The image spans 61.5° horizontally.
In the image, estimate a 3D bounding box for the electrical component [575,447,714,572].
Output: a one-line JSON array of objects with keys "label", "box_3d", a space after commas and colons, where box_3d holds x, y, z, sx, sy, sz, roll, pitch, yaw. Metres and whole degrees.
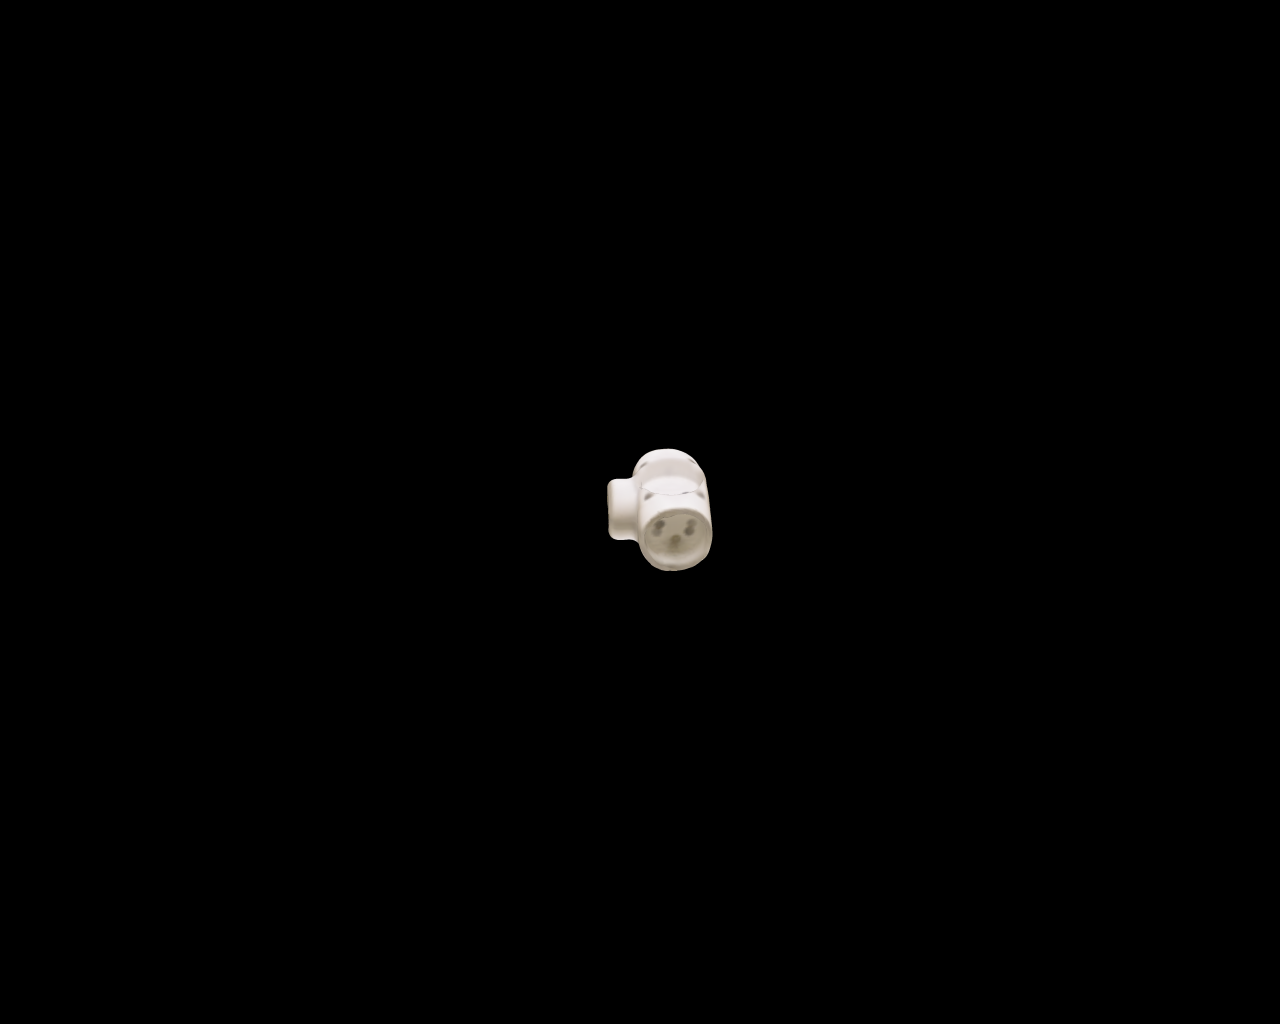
[{"label": "electrical component", "box_3d": [0.001, -0.003, 0.650, 0.079, 0.044, 0.077, -2, 31, -3]}]
